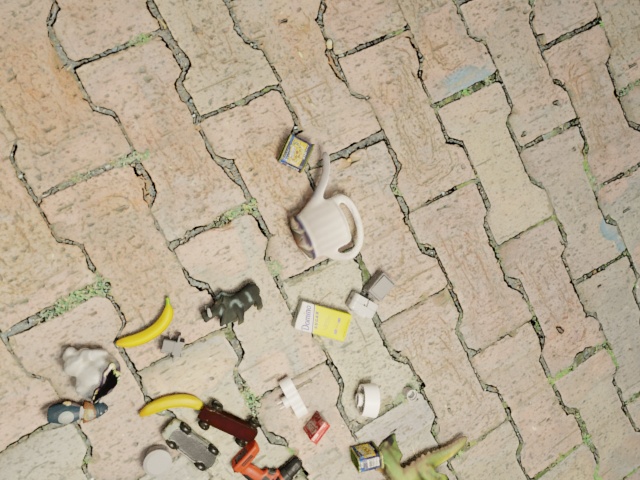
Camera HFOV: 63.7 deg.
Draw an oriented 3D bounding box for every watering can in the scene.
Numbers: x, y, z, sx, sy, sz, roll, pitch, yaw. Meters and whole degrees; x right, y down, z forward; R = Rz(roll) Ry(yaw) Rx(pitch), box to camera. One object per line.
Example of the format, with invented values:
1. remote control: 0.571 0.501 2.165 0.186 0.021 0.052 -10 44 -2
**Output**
1. watering can: 0.005 -0.081 1.614 0.225 0.104 0.345 -26 101 -13

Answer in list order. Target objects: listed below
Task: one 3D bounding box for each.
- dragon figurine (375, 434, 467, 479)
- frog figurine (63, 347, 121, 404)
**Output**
1. dragon figurine: 0.307 0.770 1.756 0.242 0.121 0.415 44 72 -6
2. frog figurine: -0.650 0.369 1.452 0.160 0.123 0.137 22 97 19
